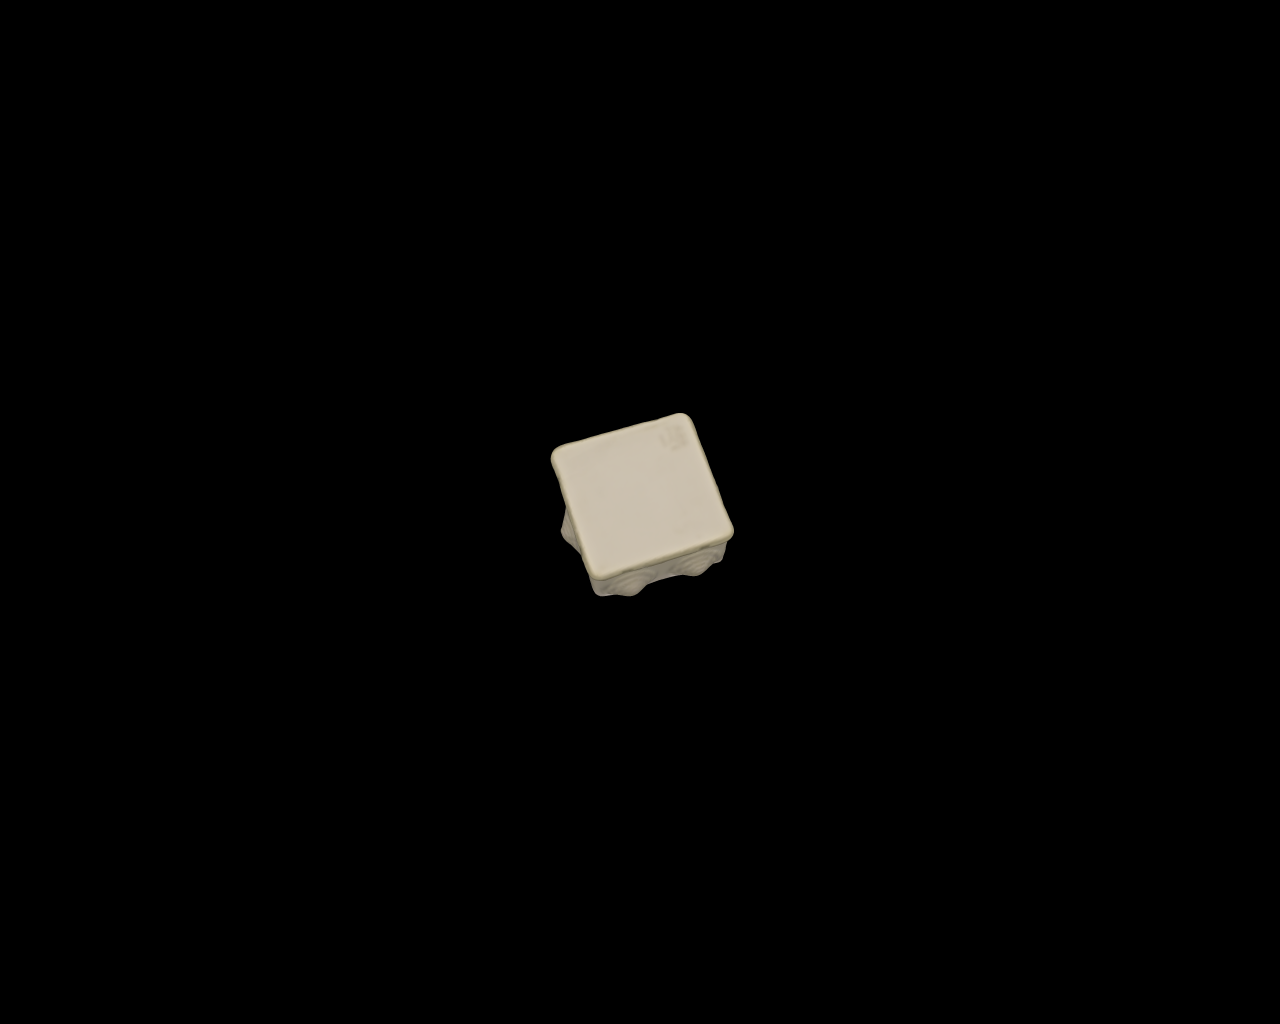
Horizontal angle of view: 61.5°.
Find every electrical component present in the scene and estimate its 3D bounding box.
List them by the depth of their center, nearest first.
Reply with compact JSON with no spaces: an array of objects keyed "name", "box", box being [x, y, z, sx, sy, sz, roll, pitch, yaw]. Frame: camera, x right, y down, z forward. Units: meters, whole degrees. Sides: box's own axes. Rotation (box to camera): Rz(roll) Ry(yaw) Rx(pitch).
[{"name":"electrical component","box":[0.001,-0.003,0.650,0.100,0.100,0.048,-17,-22,-7]}]
